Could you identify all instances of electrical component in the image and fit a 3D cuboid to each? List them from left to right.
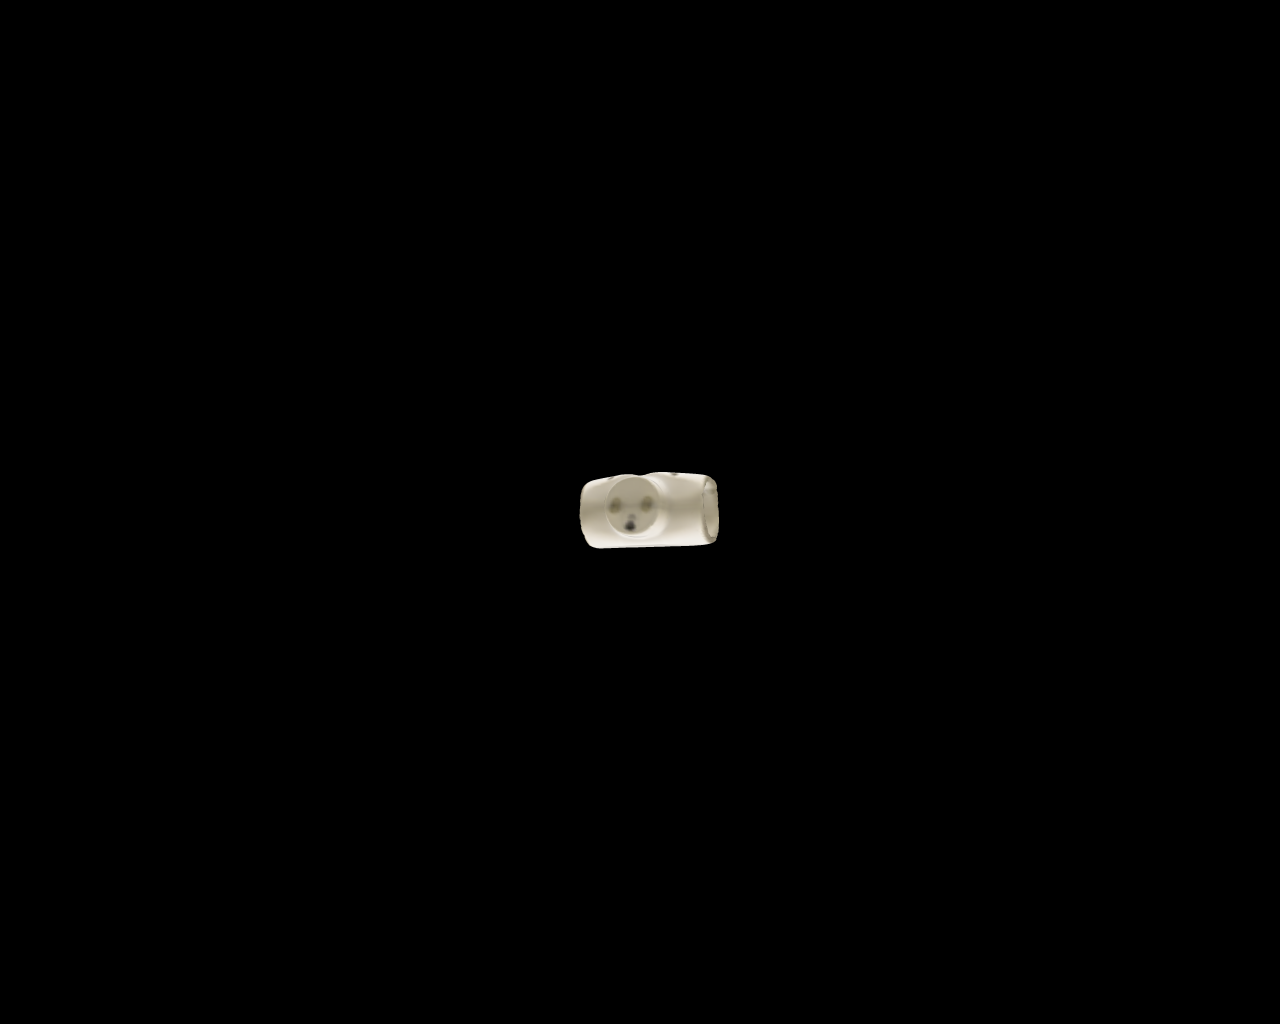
[{"bbox_3d":[0.001,-0.003,0.650,0.077,0.043,0.079,-2,-7,18],"label":"electrical component"}]
